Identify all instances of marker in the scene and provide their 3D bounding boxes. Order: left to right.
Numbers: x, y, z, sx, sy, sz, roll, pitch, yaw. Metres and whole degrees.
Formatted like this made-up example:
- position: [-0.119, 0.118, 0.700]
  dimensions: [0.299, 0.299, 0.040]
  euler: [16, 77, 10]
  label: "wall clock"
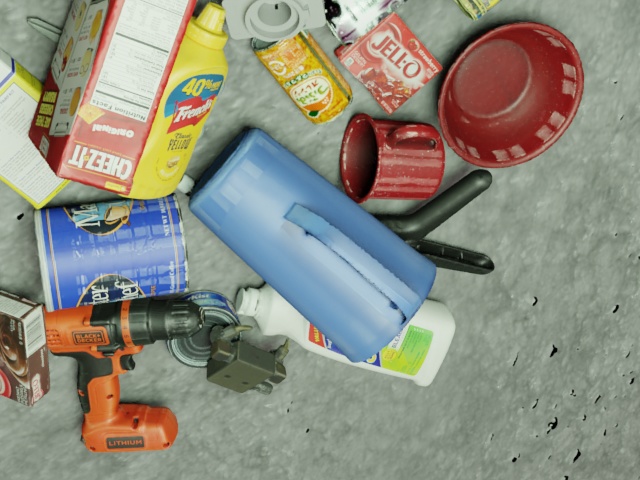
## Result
- position: [-0.123, -0.045, 1.107]
  dimensions: [0.020, 0.020, 0.121]
  euler: [-45, 123, 11]
  label: "marker"

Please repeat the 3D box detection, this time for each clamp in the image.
- position: [0.098, -0.005, 1.175]
  dimensions: [0.210, 0.036, 0.164]
  euler: [-9, 138, -6]
  label: "clamp"

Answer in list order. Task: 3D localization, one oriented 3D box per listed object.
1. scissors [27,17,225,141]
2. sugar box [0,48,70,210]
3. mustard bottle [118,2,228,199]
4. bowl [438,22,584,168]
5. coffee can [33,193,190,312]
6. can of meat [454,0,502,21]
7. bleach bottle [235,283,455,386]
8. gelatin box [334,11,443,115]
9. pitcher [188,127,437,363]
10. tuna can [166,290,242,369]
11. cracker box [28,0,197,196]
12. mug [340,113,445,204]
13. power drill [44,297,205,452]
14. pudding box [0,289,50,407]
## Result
- position: [-0.171, -0.171, 1.018]
  dimensions: [0.096, 0.016, 0.201]
  euler: [-41, 124, 7]
  label: "scissors"
- position: [-0.298, -0.117, 0.995]
  dimensions: [0.093, 0.048, 0.176]
  euler: [-42, 119, 8]
  label: "sugar box"
- position: [-0.134, -0.131, 0.992]
  dimensions: [0.096, 0.058, 0.192]
  euler: [-13, 136, -59]
  label: "mustard bottle"
- position: [0.190, -0.158, 1.114]
  dimensions: [0.162, 0.055, 0.162]
  euler: [-8, 122, -13]
  label: "bowl"
- position: [-0.208, 0.011, 1.064]
  dimensions: [0.140, 0.103, 0.103]
  euler: [-8, 122, -13]
  label: "coffee can"
- position: [0.153, -0.275, 1.032]
  dimensions: [0.084, 0.057, 0.102]
  euler: [-38, 123, 9]
  label: "can of meat"
- position: [0.023, 0.098, 1.215]
  dimensions: [0.250, 0.068, 0.103]
  euler: [12, 116, -21]
  label: "bleach bottle"
- position: [0.069, -0.182, 1.077]
  dimensions: [0.073, 0.030, 0.089]
  euler: [-41, 124, 9]
  label: "gelatin box"
- position: [-0.007, 0.001, 1.065]
  dimensions: [0.242, 0.145, 0.149]
  euler: [40, 126, -13]
  label: "pitcher"
- position: [-0.131, 0.100, 1.184]
  dimensions: [0.086, 0.034, 0.086]
  euler: [-8, 122, -13]
  label: "tuna can"
- position: [-0.173, -0.161, 0.907]
  dimensions: [0.072, 0.164, 0.214]
  euler: [16, 100, -27]
  label: "cracker box"
- position: [0.081, -0.087, 1.095]
  dimensions: [0.081, 0.093, 0.117]
  euler: [1, 156, -23]
  label: "mug"
- position: [-0.204, 0.142, 1.152]
  dimensions: [0.184, 0.057, 0.188]
  euler: [-2, 121, 7]
  label: "power drill"
- position: [-0.326, 0.107, 1.098]
  dimensions: [0.090, 0.039, 0.113]
  euler: [16, 120, 20]
  label: "pudding box"
